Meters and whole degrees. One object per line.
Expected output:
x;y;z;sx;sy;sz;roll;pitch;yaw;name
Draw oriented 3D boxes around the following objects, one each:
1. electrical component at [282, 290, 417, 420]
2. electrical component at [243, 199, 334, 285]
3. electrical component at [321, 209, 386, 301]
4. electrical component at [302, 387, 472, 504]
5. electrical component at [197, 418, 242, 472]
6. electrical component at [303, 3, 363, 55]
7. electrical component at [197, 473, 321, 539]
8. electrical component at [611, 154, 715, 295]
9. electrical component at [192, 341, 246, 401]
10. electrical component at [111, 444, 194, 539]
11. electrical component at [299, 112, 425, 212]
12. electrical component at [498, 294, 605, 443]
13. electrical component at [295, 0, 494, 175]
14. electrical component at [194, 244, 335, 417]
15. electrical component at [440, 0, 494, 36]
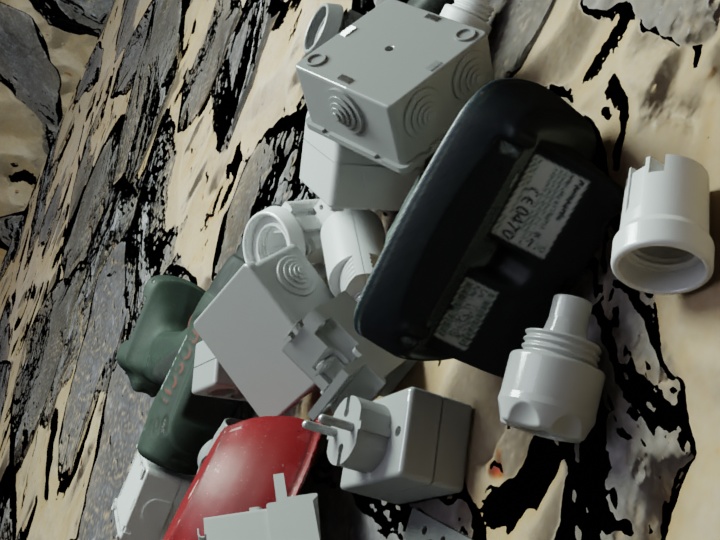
-0.007;0.049;0.630;0.081;0.064;0.042;-30;-21;-55;electrical component
-0.046;-0.018;0.768;0.058;0.057;0.078;56;129;24;electrical component
0.000;0.000;0.696;0.043;0.043;0.081;-56;27;30;electrical component
0.008;0.089;0.566;0.066;0.077;0.047;-30;45;56;electrical component
-0.098;0.147;0.793;0.077;0.043;0.079;-68;23;5;electrical component
-0.011;-0.180;0.848;0.066;0.055;0.048;-40;38;50;electrical component
-0.047;0.180;0.564;0.078;0.063;0.121;-106;11;-54;electrical component
0.126;-0.019;0.443;0.040;0.040;0.046;-36;34;52;electrical component
-0.082;0.055;0.792;0.047;0.066;0.076;-27;57;58;electrical component
-0.165;0.189;0.893;0.061;0.061;0.096;-68;17;-1;electrical component
-0.001;-0.079;0.721;0.096;0.062;0.061;-134;48;-65;electrical component
0.087;0.042;0.473;0.043;0.043;0.062;-8;64;64;electrical component
0.022;-0.113;0.640;0.100;0.048;0.100;-40;48;-23;electrical component
-0.053;0.042;0.719;0.048;0.099;0.100;-31;-10;-44;electrical component
0.069;-0.161;0.684;0.061;0.035;0.035;-63;24;10;electrical component
